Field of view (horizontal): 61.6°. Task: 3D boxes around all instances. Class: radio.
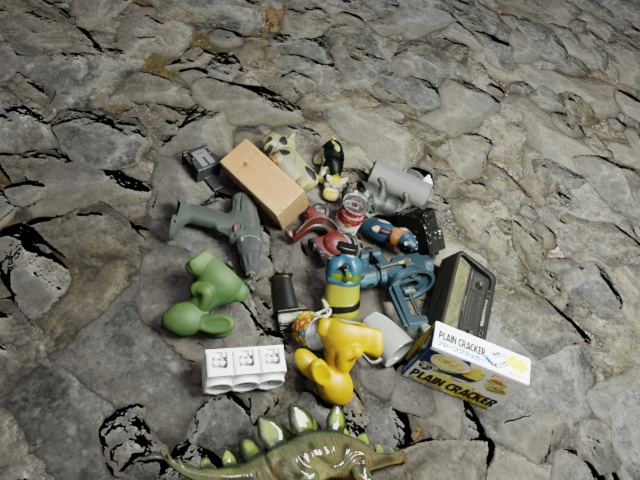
[{"bbox_3d":[0.328,0.153,1.248,0.131,0.073,0.229,32,59,-15],"label":"radio"}]

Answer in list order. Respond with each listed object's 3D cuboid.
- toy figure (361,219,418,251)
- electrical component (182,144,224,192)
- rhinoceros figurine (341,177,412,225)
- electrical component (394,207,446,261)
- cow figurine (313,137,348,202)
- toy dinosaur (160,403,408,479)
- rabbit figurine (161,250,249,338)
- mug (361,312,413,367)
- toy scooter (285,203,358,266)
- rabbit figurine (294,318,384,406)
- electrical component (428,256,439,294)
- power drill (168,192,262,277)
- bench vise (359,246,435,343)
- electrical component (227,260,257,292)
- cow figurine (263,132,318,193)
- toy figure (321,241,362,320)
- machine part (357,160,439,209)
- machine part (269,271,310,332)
[{"bbox_3d":[0.175,-0.013,1.324,0.155,0.057,0.064,17,23,32],"label":"toy figure"},{"bbox_3d":[-0.283,-0.177,1.331,0.075,0.047,0.119,-25,65,-31],"label":"electrical component"},{"bbox_3d":[0.145,-0.098,1.396,0.190,0.073,0.112,22,72,-17],"label":"rhinoceros figurine"},{"bbox_3d":[0.248,-0.012,1.334,0.058,0.115,0.134,-20,103,-28],"label":"electrical component"},{"bbox_3d":[0.036,-0.186,1.413,0.068,0.098,0.167,7,53,-22],"label":"cow figurine"},{"bbox_3d":[-0.039,0.404,0.965,0.471,0.105,0.199,3,47,-28],"label":"toy dinosaur"},{"bbox_3d":[-0.239,0.135,1.102,0.159,0.121,0.170,41,71,3],"label":"rabbit figurine"},{"bbox_3d":[0.129,0.217,1.173,0.109,0.080,0.107,-32,59,-17],"label":"mug"},{"bbox_3d":[-0.003,-0.004,1.284,0.135,0.075,0.184,-22,62,-30],"label":"toy scooter"},{"bbox_3d":[0.037,0.246,1.072,0.162,0.122,0.173,9,93,-34],"label":"rabbit figurine"},{"bbox_3d":[0.290,0.084,1.335,0.078,0.045,0.102,41,53,10],"label":"electrical component"},{"bbox_3d":[-0.232,-0.024,1.211,0.207,0.086,0.232,6,48,-8],"label":"power drill"},{"bbox_3d":[0.177,0.115,1.229,0.224,0.128,0.241,-2,49,-22],"label":"bench vise"},{"bbox_3d":[-0.185,0.088,1.189,0.094,0.021,0.063,44,54,13],"label":"electrical component"},{"bbox_3d":[-0.080,-0.204,1.394,0.127,0.085,0.195,-30,73,-37],"label":"cow figurine"},{"bbox_3d":[0.052,0.096,1.170,0.089,0.180,0.082,22,21,29],"label":"toy figure"},{"bbox_3d":[0.213,-0.151,1.460,0.243,0.079,0.079,24,52,0],"label":"machine part"},{"bbox_3d":[-0.072,0.134,1.186,0.084,0.039,0.139,-10,61,-15],"label":"machine part"}]
